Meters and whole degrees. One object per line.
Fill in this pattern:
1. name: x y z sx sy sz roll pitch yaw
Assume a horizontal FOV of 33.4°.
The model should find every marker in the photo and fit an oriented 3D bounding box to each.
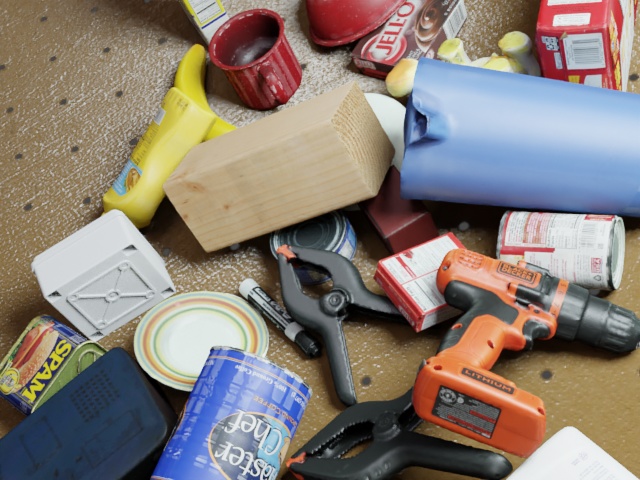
1. marker: -0.039 0.078 1.057 0.020 0.020 0.121 -43 52 -10

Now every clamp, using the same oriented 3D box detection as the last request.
1. clamp: 0.028 0.061 1.012 0.120 0.039 0.171 -32 68 -11
2. clamp: 0.069 0.160 0.925 0.210 0.036 0.164 -20 31 25

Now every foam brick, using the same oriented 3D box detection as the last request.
1. foam brick: 0.075 -0.025 1.059 0.051 0.053 0.078 -32 51 0

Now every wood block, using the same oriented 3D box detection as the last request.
1. wood block: -0.041 -0.070 1.072 0.206 0.090 0.090 -18 26 29

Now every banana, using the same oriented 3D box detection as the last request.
1. banana: -0.137 -0.162 1.263 0.069 0.037 0.198 -21 50 -14

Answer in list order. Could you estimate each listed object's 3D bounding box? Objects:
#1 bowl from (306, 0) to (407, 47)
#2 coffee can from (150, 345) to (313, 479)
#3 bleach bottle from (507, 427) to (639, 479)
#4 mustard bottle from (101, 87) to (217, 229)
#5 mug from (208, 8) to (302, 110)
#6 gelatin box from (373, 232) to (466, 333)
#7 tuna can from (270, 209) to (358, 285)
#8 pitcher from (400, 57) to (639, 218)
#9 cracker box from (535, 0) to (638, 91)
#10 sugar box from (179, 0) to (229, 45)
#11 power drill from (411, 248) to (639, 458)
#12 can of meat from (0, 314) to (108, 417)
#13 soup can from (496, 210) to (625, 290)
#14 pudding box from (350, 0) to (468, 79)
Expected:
1. bowl: 0.039 -0.302 1.241 0.162 0.055 0.162 -28 38 23
2. coffee can: -0.080 0.179 0.944 0.103 0.102 0.140 11 65 29
3. bleach bottle: 0.246 0.253 0.781 0.102 0.068 0.251 -42 53 -8
4. mustard bottle: -0.189 -0.074 1.184 0.191 0.058 0.096 -57 27 4
5. mug: -0.065 -0.198 1.224 0.093 0.081 0.117 -34 50 -2
6. gelatin box: 0.106 0.039 0.989 0.089 0.030 0.073 -21 53 -25
7. tuna can: -0.007 0.001 1.089 0.086 0.033 0.086 -12 53 16
8. pitcher: 0.199 -0.089 0.987 0.243 0.145 0.149 8 48 9
9. cracker box: 0.266 -0.229 1.049 0.072 0.164 0.213 2 58 22
10. sugar box: -0.164 -0.320 1.293 0.048 0.176 0.093 -34 51 0
11. power drill: 0.166 0.091 0.879 0.184 0.057 0.187 18 37 14
12. can of meat: -0.276 0.136 1.093 0.084 0.057 0.102 25 75 38
13. soup can: 0.217 0.009 0.962 0.102 0.068 0.068 3 58 25
14. pudding box: 0.101 -0.230 1.202 0.090 0.039 0.113 20 66 35
